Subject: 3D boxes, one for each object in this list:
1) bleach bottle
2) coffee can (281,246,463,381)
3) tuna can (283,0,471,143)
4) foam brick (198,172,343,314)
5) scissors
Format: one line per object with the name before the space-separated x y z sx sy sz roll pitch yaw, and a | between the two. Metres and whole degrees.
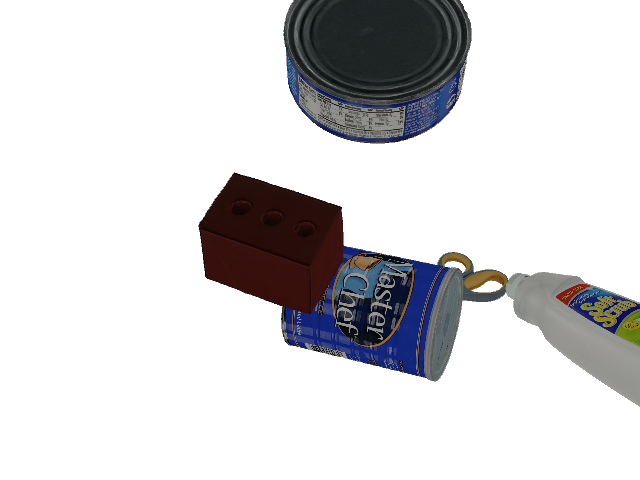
bleach bottle | 0.266 0.086 1.037 0.102 0.068 0.251 -17 25 -26
coffee can | 0.048 0.061 0.966 0.140 0.103 0.102 12 4 18
tuna can | 0.026 -0.087 0.499 0.086 0.086 0.034 0 -32 1
foam brick | -0.030 0.002 0.675 0.078 0.053 0.051 18 -40 15
scissors | 0.134 0.055 1.242 0.201 0.016 0.096 -10 39 -34
